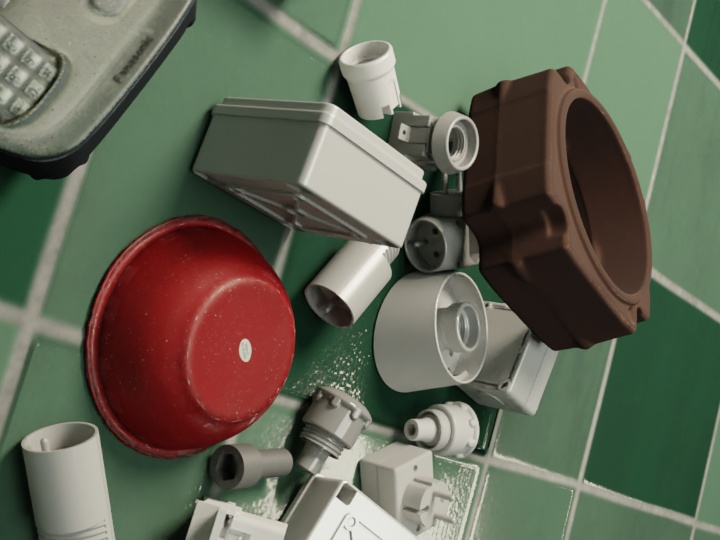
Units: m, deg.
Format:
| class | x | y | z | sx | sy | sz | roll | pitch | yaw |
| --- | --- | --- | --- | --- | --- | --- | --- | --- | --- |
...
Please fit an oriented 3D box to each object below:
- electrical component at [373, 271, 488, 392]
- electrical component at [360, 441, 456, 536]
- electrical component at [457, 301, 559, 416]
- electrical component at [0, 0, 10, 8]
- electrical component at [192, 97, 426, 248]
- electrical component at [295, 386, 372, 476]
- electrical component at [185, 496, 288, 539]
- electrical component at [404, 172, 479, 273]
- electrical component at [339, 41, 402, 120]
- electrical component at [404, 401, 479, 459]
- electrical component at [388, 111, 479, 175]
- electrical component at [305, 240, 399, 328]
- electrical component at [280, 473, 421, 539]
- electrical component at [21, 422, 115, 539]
| class | x | y | z | sx | sy | sz | roll | pitch | yaw |
| --- | --- | --- | --- | --- | --- | --- | --- | --- | --- |
| electrical component | 0.060 | 0.049 | 0.874 | 0.099 | 0.064 | 0.099 | 13 | 75 | -56 |
| electrical component | 0.044 | 0.180 | 0.848 | 0.047 | 0.077 | 0.065 | -17 | 108 | -46 |
| electrical component | 0.134 | 0.073 | 0.943 | 0.061 | 0.062 | 0.096 | 42 | 65 | -43 |
| electrical component | -0.184 | -0.167 | 0.484 | 0.062 | 0.061 | 0.096 | 6 | 69 | -25 |
| electrical component | -0.032 | -0.063 | 0.700 | 0.109 | 0.109 | 0.056 | 30 | 76 | -46 |
| electrical component | -0.024 | 0.120 | 0.788 | 0.048 | 0.048 | 0.062 | 46 | 69 | -42 |
| electrical component | -0.081 | 0.179 | 0.708 | 0.081 | 0.064 | 0.042 | 103 | 3 | -82 |
| electrical component | 0.076 | -0.043 | 0.873 | 0.077 | 0.043 | 0.079 | -15 | 107 | -46 |
| electrical component | 0.009 | -0.138 | 0.787 | 0.040 | 0.040 | 0.046 | -46 | 134 | -34 |
| electrical component | 0.064 | 0.132 | 0.889 | 0.062 | 0.048 | 0.048 | 8 | 90 | -42 |
| electrical component | 0.058 | -0.099 | 0.835 | 0.066 | 0.055 | 0.048 | 15 | 85 | -48 |
| electrical component | 0.000 | 0.000 | 0.795 | 0.081 | 0.043 | 0.043 | -50 | 129 | -31 |
| electrical component | -0.015 | 0.222 | 0.779 | 0.109 | 0.056 | 0.108 | 42 | 65 | -21 |
| electrical component | -0.169 | 0.134 | 0.627 | 0.043 | 0.043 | 0.081 | -20 | 111 | -45 |
